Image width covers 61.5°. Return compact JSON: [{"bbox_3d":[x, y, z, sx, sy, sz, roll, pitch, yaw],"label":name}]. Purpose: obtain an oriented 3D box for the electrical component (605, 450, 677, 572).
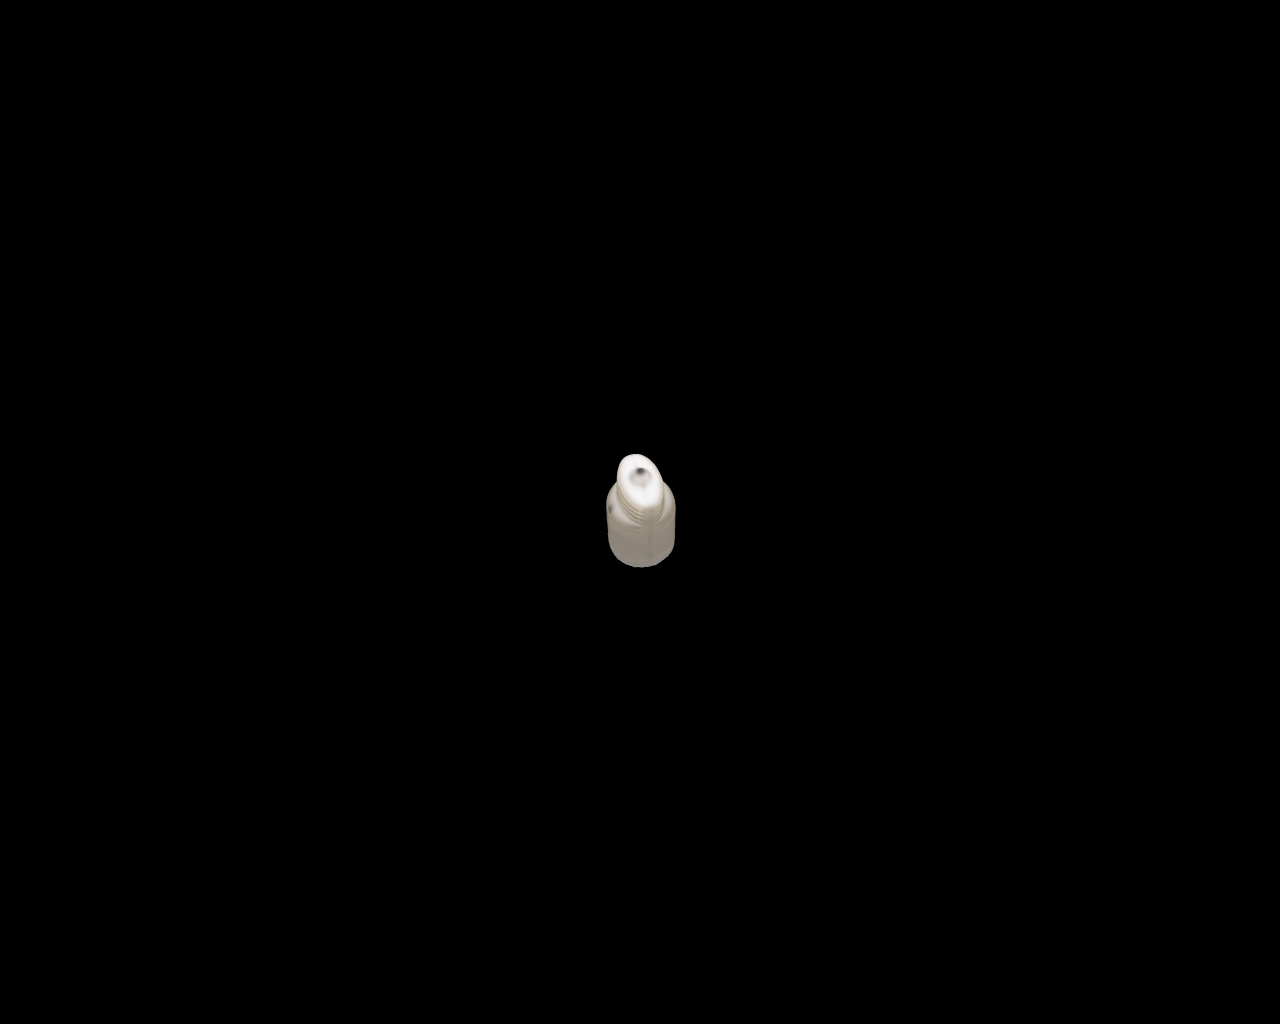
[{"bbox_3d":[0.001,-0.003,0.650,0.043,0.043,0.080,0,-33,0],"label":"electrical component"}]
